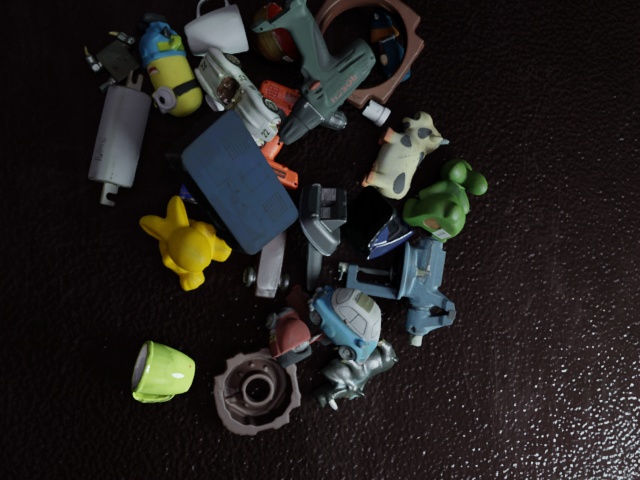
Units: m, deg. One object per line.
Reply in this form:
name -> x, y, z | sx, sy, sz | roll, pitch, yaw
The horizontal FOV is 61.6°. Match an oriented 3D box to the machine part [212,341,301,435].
machine part -> -0.124, 0.286, 1.042 | 0.179, 0.056, 0.179 | -1, 93, -15

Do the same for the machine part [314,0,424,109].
machine part -> 0.080, -0.372, 1.033 | 0.201, 0.087, 0.201 | 34, 100, -2

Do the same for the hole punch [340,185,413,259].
hole punch -> 0.108, -0.028, 1.066 | 0.116, 0.142, 0.092 | -46, 139, 13

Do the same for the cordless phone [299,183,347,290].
cordless phone -> -0.003, -0.004, 1.054 | 0.089, 0.147, 0.184 | 6, 128, -2

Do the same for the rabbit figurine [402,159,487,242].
rabbit figurine -> 0.263, -0.105, 1.105 | 0.121, 0.159, 0.170 | 27, 69, -5

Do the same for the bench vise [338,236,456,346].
bench vise -> 0.152, 0.096, 1.088 | 0.241, 0.129, 0.223 | 9, 99, 4

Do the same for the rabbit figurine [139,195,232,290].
rabbit figurine -> -0.230, 0.003, 0.944 | 0.122, 0.173, 0.162 | -34, 104, -8

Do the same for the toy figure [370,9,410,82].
toy figure -> 0.138, -0.397, 1.096 | 0.058, 0.064, 0.154 | -20, 92, 23

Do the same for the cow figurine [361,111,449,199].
cow figurine -> 0.178, -0.175, 1.100 | 0.127, 0.085, 0.195 | 26, 82, -9

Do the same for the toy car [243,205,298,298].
toy car -> -0.096, 0.011, 1.043 | 0.089, 0.053, 0.202 | 10, 85, -26

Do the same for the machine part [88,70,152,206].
machine part -> -0.355, -0.181, 0.952 | 0.079, 0.079, 0.243 | 14, 88, -16

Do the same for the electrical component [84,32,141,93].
electrical component -> -0.369, -0.322, 0.961 | 0.102, 0.045, 0.078 | -36, 99, -12

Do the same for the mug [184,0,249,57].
mug -> -0.197, -0.391, 0.991 | 0.107, 0.081, 0.109 | -19, 102, -6

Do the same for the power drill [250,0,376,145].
power drill -> -0.032, -0.307, 0.947 | 0.232, 0.086, 0.207 | -35, 111, 7

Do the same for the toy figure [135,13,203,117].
toy figure -> -0.272, -0.313, 0.971 | 0.089, 0.082, 0.180 | -15, 93, -13

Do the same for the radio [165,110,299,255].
radio -> -0.147, -0.093, 0.916 | 0.131, 0.073, 0.229 | -45, 119, -23

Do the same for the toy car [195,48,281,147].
toy car -> -0.145, -0.252, 0.947 | 0.202, 0.056, 0.073 | 52, 120, 13

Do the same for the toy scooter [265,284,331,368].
toy scooter -> -0.044, 0.157, 1.032 | 0.184, 0.075, 0.135 | -18, 78, -53

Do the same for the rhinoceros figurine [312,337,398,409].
rhinoceros figurine -> 0.067, 0.264, 1.091 | 0.190, 0.073, 0.112 | -29, 110, -15

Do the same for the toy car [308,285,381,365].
toy car -> 0.060, 0.143, 1.010 | 0.161, 0.109, 0.103 | 48, 122, -3
